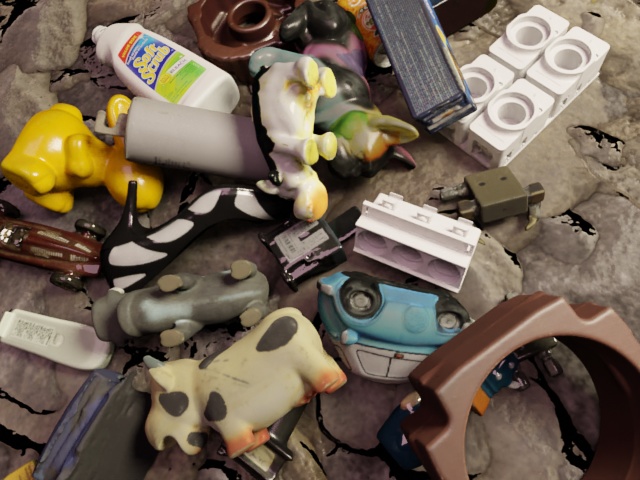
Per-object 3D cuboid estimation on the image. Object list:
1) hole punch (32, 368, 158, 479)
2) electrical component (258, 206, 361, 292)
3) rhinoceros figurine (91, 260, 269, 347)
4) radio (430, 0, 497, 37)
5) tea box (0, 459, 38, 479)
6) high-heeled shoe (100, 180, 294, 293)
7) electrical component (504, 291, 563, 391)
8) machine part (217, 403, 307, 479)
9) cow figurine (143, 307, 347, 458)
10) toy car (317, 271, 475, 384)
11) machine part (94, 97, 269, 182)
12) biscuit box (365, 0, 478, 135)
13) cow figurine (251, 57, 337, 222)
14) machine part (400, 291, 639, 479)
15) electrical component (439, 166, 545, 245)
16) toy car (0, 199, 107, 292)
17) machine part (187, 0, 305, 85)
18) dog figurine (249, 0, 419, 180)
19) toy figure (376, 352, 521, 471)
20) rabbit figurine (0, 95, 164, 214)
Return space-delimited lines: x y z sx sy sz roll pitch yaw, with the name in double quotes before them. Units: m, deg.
"hole punch" -0.226 0.190 0.544 0.092 0.115 0.142 22 73 26
"electrical component" -0.001 -0.002 0.615 0.119 0.047 0.075 -30 67 -1
"rhinoceros figurine" -0.149 0.067 0.582 0.190 0.112 0.073 -12 95 -9
"radio" 0.122 -0.374 0.732 0.131 0.073 0.230 -35 65 -4
"tea box" -0.275 0.315 0.521 0.098 0.068 0.170 -31 65 -5
"high-heeled shoe" -0.130 0.005 0.632 0.249 0.086 0.145 3 100 -5
"electrical component" 0.203 0.101 0.549 0.063 0.021 0.094 -23 66 1
"machine part" -0.043 0.175 0.556 0.084 0.039 0.139 24 76 27
"cow figurine" -0.086 0.137 0.517 0.195 0.085 0.127 -35 67 4
"toy car" 0.068 0.091 0.543 0.162 0.109 0.102 13 93 1
"machine part" -0.138 -0.116 0.637 0.243 0.079 0.079 8 67 -14
"biscuit box" 0.110 -0.225 0.614 0.063 0.059 0.202 -26 69 25
"cow figurine" -0.036 -0.104 0.579 0.098 0.068 0.167 5 99 29
"machine part" 0.188 0.162 0.458 0.201 0.087 0.201 -34 91 -10
"electrical component" 0.194 -0.040 0.599 0.102 0.045 0.078 -18 38 0
"toy car" -0.361 0.005 0.674 0.202 0.053 0.089 12 67 16
"machine part" -0.094 -0.302 0.749 0.179 0.056 0.179 -3 67 8
"dog figurine" 0.038 -0.174 0.649 0.219 0.108 0.191 34 75 16
"toy figure" 0.125 0.154 0.520 0.154 0.064 0.058 -39 43 -8
"rabbit figurine" -0.275 -0.095 0.682 0.173 0.121 0.162 20 63 2
